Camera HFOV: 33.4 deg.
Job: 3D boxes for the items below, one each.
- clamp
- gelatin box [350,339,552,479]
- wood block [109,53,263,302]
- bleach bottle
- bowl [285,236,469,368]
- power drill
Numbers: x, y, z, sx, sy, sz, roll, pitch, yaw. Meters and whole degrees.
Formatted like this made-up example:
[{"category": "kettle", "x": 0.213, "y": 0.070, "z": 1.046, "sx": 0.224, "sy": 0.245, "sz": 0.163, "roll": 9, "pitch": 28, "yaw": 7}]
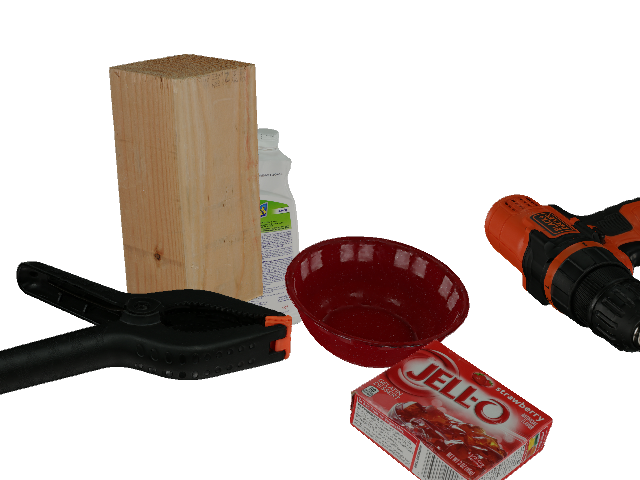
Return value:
[{"category": "clamp", "x": -0.126, "y": 0.056, "z": 0.725, "sx": 0.210, "sy": 0.036, "sz": 0.164, "roll": 0, "pitch": 24, "yaw": -9}, {"category": "gelatin box", "x": 0.072, "y": 0.101, "z": 0.601, "sx": 0.073, "sy": 0.030, "sz": 0.089, "roll": -26, "pitch": 46, "yaw": -37}, {"category": "wood block", "x": -0.113, "y": -0.048, "z": 0.913, "sx": 0.091, "sy": 0.206, "sz": 0.090, "roll": 17, "pitch": 26, "yaw": 40}, {"category": "bleach bottle", "x": -0.066, "y": -0.014, "z": 1.322, "sx": 0.102, "sy": 0.251, "sz": 0.068, "roll": -10, "pitch": 25, "yaw": -34}, {"category": "bowl", "x": 0.046, "y": 0.062, "z": 0.936, "sx": 0.162, "sy": 0.055, "sz": 0.162, "roll": 6, "pitch": 32, "yaw": -4}, {"category": "power drill", "x": 0.230, "y": 0.006, "z": 0.732, "sx": 0.187, "sy": 0.057, "sz": 0.185, "roll": -10, "pitch": 29, "yaw": -17}]
